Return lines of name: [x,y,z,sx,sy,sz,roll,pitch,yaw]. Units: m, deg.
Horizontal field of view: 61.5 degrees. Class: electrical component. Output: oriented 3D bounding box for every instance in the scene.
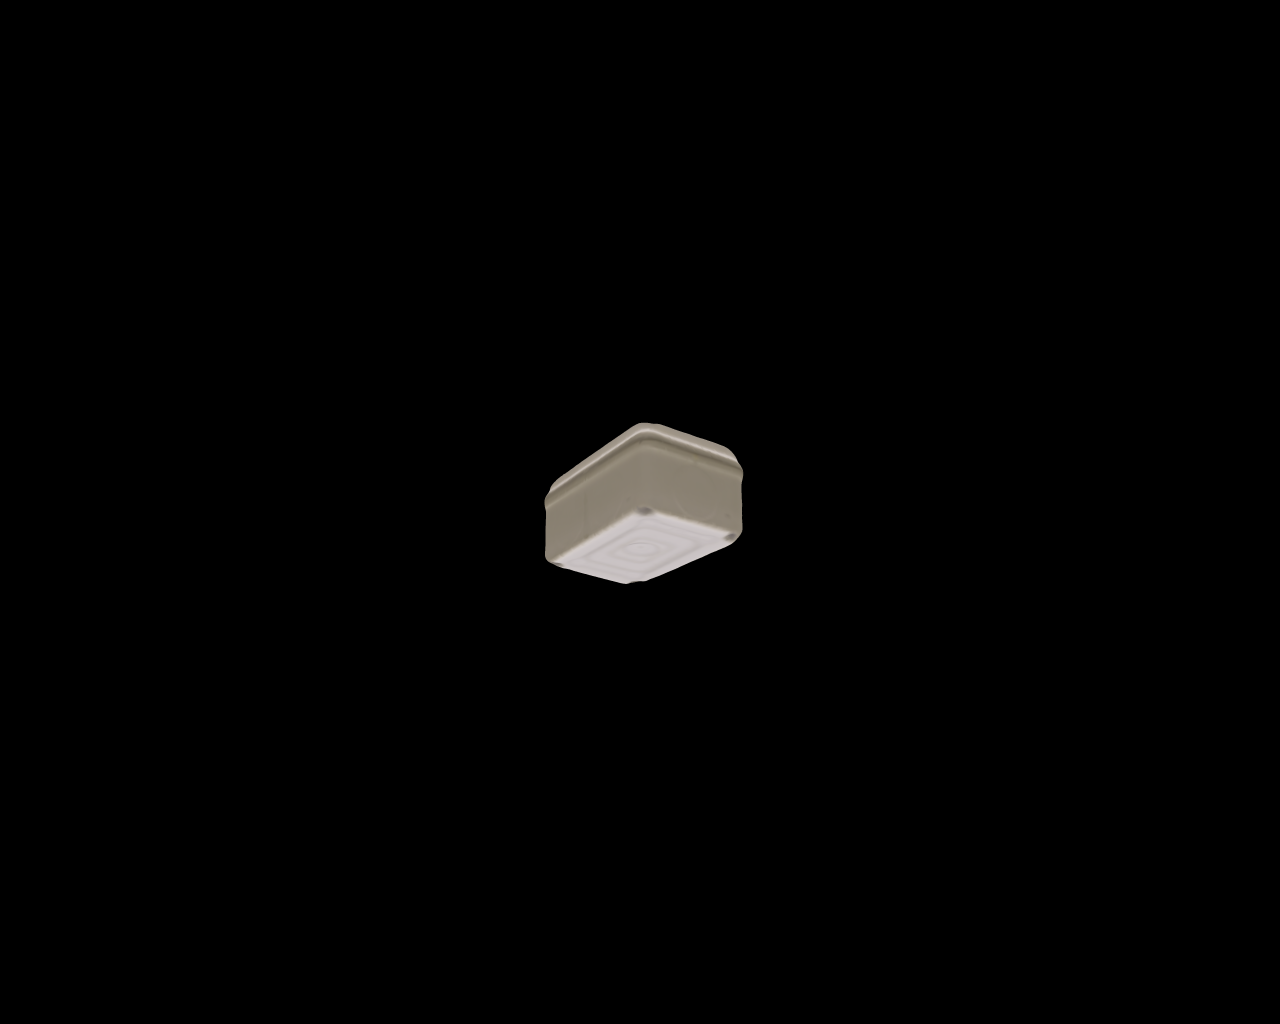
electrical component: [0.001,-0.003,0.650,0.078,0.057,0.113,17,-29,-32]
